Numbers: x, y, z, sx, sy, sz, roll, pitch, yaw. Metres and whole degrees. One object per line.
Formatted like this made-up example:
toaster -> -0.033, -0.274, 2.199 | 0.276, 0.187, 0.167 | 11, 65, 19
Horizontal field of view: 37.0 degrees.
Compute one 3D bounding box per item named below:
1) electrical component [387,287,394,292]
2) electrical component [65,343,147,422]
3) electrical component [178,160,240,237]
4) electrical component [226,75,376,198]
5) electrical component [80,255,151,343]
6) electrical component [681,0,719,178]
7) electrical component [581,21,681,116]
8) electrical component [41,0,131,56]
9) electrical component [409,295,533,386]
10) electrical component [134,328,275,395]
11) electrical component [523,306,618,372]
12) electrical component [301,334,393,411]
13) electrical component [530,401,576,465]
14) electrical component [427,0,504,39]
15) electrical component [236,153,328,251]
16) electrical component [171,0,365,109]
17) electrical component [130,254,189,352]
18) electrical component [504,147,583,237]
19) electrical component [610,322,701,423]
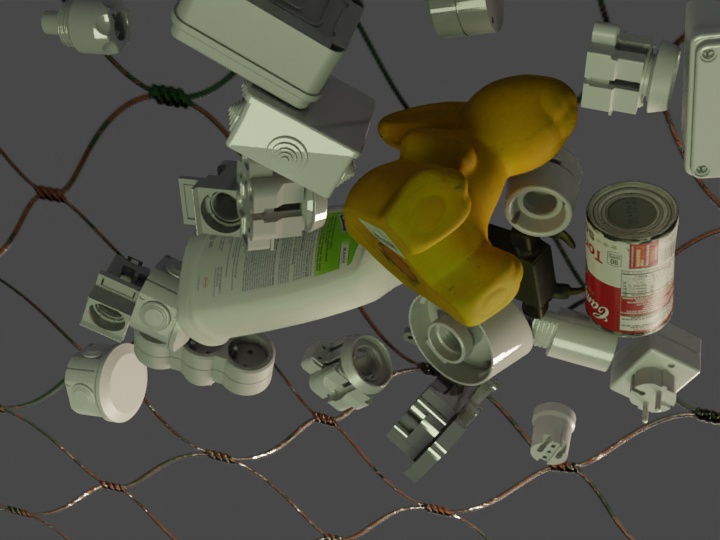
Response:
electrical component -> 0.000, 0.000, 0.918 | 0.061, 0.035, 0.035 | 5, 136, 18
electrical component -> -0.257, 0.113, 1.093 | 0.051, 0.080, 0.080 | 3, 135, 24
electrical component -> -0.101, -0.059, 0.870 | 0.081, 0.063, 0.042 | 7, 122, 14
electrical component -> -0.043, -0.106, 0.777 | 0.100, 0.099, 0.048 | 27, 124, -9
electrical component -> -0.225, 0.025, 1.001 | 0.042, 0.063, 0.081 | 26, 137, -6
electrical component -> 0.262, -0.117, 0.680 | 0.109, 0.056, 0.108 | -2, 134, 12
electrical component -> 0.180, -0.131, 0.711 | 0.055, 0.048, 0.066 | 13, 138, 17
electrical component -> -0.204, -0.182, 0.796 | 0.062, 0.043, 0.043 | 6, 136, 15
electrical component -> 0.092, 0.046, 0.901 | 0.099, 0.064, 0.099 | 30, 139, 31
electrical component -> -0.153, 0.087, 1.049 | 0.138, 0.052, 0.073 | 17, 138, 2
electrical component -> 0.172, 0.054, 0.905 | 0.081, 0.043, 0.043 | 16, 137, 4
electrical component -> -0.007, 0.092, 0.999 | 0.078, 0.058, 0.057 | 40, 136, -21
electrical component -> 0.179, 0.152, 1.003 | 0.040, 0.046, 0.040 | 10, 137, 10
electrical component -> 0.073, -0.209, 0.662 | 0.074, 0.052, 0.138 | -2, 133, 22
electrical component -> -0.059, -0.055, 0.807 | 0.057, 0.058, 0.078 | -7, 123, -18
electrical component -> -0.063, -0.171, 0.731 | 0.113, 0.078, 0.057 | 29, 134, -10
electrical component -> -0.169, 0.029, 0.976 | 0.051, 0.080, 0.080 | 26, 137, 0
electrical component -> 0.135, -0.058, 0.800 | 0.055, 0.047, 0.055 | 10, 137, 10
electrical component -> 0.244, 0.092, 0.894 | 0.047, 0.076, 0.065 | 25, 137, -7
